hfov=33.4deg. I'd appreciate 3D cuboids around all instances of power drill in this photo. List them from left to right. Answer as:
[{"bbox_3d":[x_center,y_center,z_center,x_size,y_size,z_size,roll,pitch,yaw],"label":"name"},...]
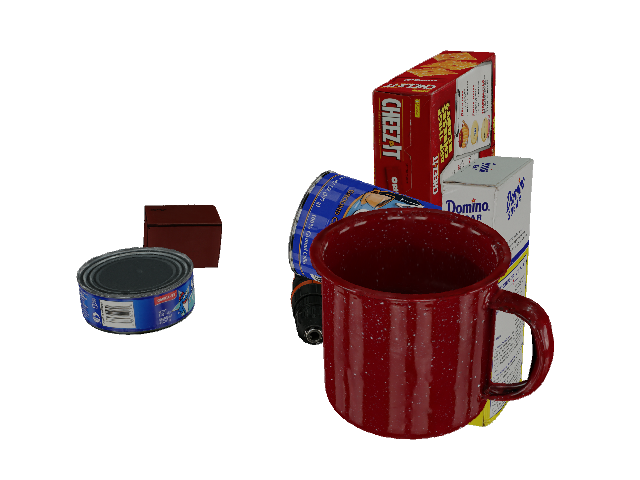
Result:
[{"bbox_3d":[0.059,0.059,1.233,0.187,0.057,0.184,-2,28,0],"label":"power drill"}]

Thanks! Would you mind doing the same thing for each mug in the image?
[{"bbox_3d":[0.053,0.042,0.504,0.117,0.081,0.093,11,29,24],"label":"mug"}]

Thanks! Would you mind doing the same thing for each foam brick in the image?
[{"bbox_3d":[-0.146,-0.005,1.120,0.078,0.051,0.053,-1,24,-12],"label":"foam brick"}]

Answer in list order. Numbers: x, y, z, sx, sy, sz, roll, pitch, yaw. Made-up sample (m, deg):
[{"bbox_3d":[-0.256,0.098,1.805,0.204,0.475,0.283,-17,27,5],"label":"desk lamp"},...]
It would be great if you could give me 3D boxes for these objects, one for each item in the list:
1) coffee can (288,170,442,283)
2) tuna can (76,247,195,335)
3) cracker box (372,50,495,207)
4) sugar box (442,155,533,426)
[{"bbox_3d":[0.056,0.005,0.963,0.140,0.103,0.102,19,7,22],"label":"coffee can"},{"bbox_3d":[-0.136,0.037,0.795,0.086,0.034,0.086,-2,23,1],"label":"tuna can"},{"bbox_3d":[0.123,-0.101,1.127,0.072,0.164,0.213,7,22,25],"label":"cracker box"},{"bbox_3d":[0.116,0.034,0.760,0.048,0.176,0.093,5,17,25],"label":"sugar box"}]
